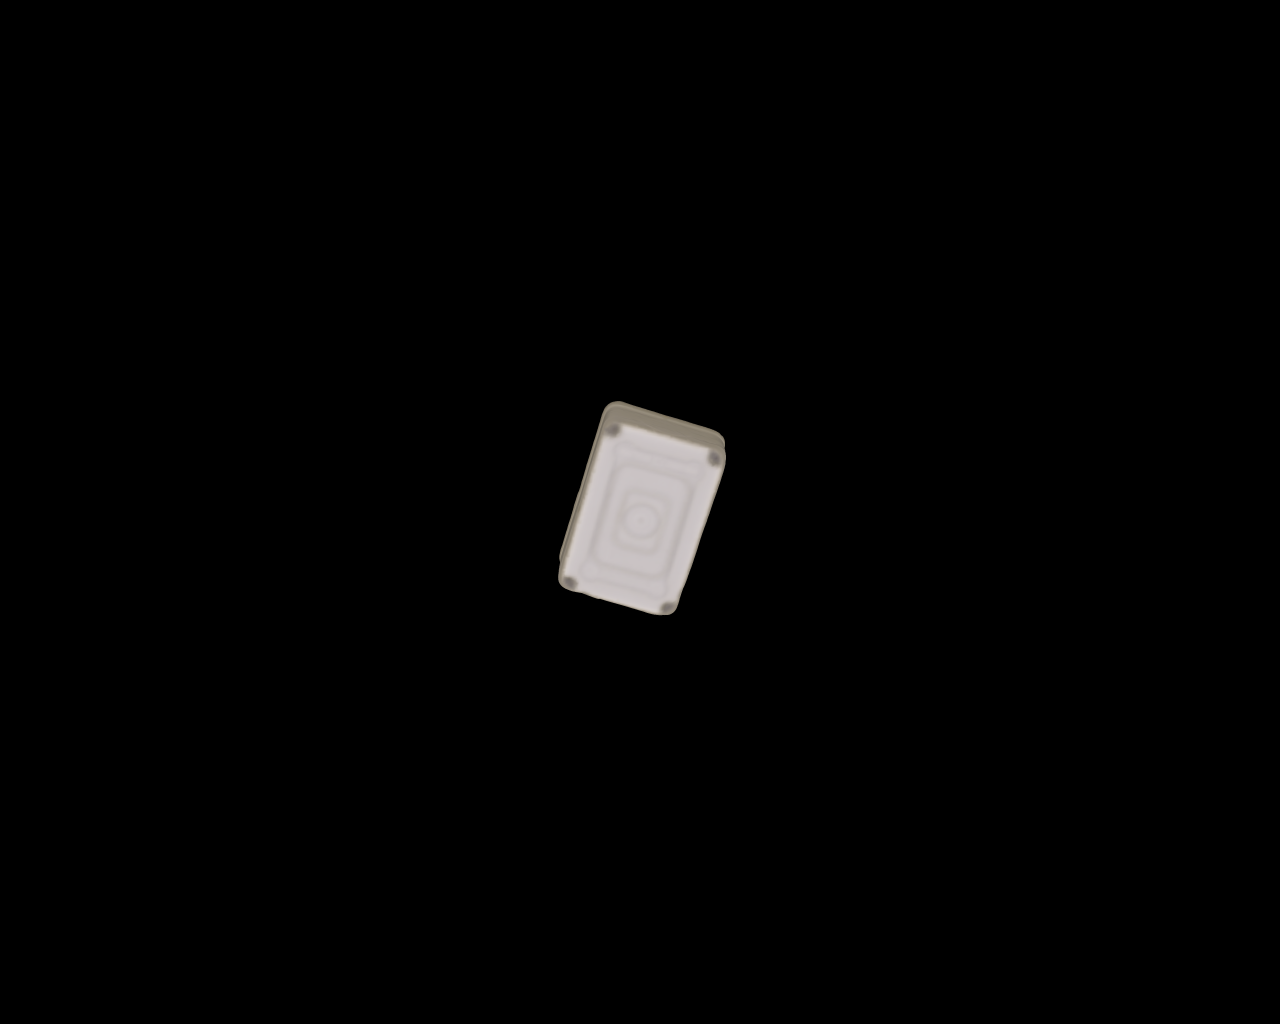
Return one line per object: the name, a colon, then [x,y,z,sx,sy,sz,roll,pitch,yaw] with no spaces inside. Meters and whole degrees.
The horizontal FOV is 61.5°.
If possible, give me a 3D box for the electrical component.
electrical component: [0.001,-0.003,0.650,0.078,0.113,0.057,17,16,-5]
